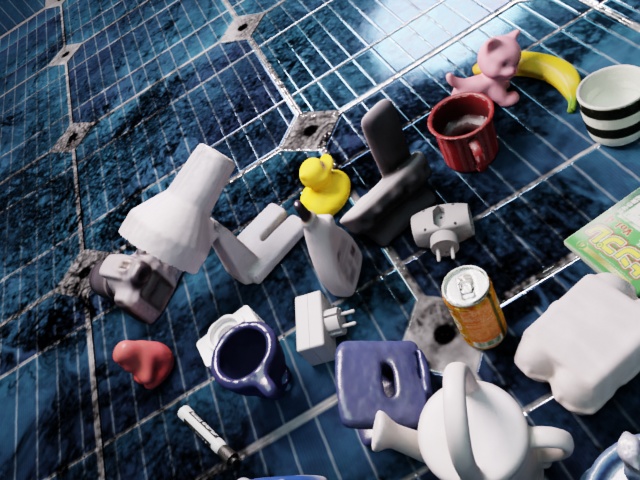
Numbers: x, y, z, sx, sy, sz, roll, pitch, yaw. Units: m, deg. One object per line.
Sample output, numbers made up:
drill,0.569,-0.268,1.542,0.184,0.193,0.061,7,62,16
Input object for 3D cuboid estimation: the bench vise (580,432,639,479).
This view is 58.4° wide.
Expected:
bench vise,0.290,0.197,0.412,0.206,0.220,0.121,-2,54,28

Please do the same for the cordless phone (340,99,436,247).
cordless phone,0.074,-0.094,0.785,0.148,0.186,0.093,-45,47,-10

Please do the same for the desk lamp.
desk lamp,-0.154,-0.024,0.836,0.117,0.214,0.203,30,73,41

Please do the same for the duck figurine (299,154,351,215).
duck figurine,-0.005,-0.086,0.891,0.077,0.086,0.105,21,67,39

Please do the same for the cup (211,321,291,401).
cup,-0.070,0.169,0.720,0.092,0.095,0.117,-43,47,-7

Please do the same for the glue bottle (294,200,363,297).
glue bottle,0.007,0.003,0.754,0.037,0.174,0.078,-1,55,28

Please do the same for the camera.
camera,-0.312,0.049,0.944,0.136,0.101,0.143,5,58,32

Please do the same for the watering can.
watering can,0.134,0.184,0.526,0.172,0.195,0.100,-25,47,9

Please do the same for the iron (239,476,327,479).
iron,-0.122,0.311,0.604,0.258,0.142,0.118,-36,46,-1

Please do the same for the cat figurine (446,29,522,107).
cat figurine,0.251,-0.256,0.862,0.127,0.118,0.067,-23,47,12

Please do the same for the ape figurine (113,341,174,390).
ape figurine,-0.261,0.173,0.824,0.076,0.092,0.077,-34,46,1

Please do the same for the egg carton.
egg carton,0.283,0.105,0.594,0.150,0.070,0.107,-41,46,-6

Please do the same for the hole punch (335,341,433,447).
hole punch,0.074,0.164,0.646,0.101,0.091,0.108,-18,49,16
